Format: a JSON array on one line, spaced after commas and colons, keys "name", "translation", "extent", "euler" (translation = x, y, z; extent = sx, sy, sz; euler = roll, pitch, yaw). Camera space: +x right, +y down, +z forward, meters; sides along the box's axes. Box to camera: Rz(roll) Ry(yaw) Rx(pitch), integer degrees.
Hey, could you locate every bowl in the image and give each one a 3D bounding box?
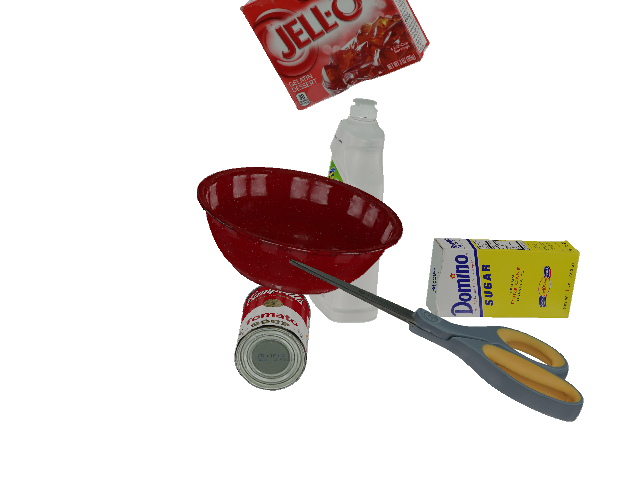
[{"name": "bowl", "translation": [-0.020, -0.003, 0.830], "extent": [0.162, 0.055, 0.162], "euler": [11, 22, -5]}]

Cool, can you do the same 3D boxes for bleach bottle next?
[{"name": "bleach bottle", "translation": [0.039, -0.037, 1.242], "extent": [0.068, 0.251, 0.103], "euler": [-1, 21, -23]}]

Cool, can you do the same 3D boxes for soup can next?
[{"name": "soup can", "translation": [-0.045, 0.090, 1.016], "extent": [0.068, 0.068, 0.102], "euler": [0, 21, 1]}]

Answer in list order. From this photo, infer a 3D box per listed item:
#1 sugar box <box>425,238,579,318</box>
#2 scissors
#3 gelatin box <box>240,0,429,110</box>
[{"name": "sugar box", "translation": [0.224, 0.047, 1.317], "extent": [0.176, 0.093, 0.048], "euler": [0, 21, -12]}, {"name": "scissors", "translation": [0.082, 0.054, 0.695], "extent": [0.202, 0.016, 0.096], "euler": [31, 20, 17]}, {"name": "gelatin box", "translation": [0.008, -0.126, 0.629], "extent": [0.089, 0.073, 0.030], "euler": [-18, 24, 28]}]
